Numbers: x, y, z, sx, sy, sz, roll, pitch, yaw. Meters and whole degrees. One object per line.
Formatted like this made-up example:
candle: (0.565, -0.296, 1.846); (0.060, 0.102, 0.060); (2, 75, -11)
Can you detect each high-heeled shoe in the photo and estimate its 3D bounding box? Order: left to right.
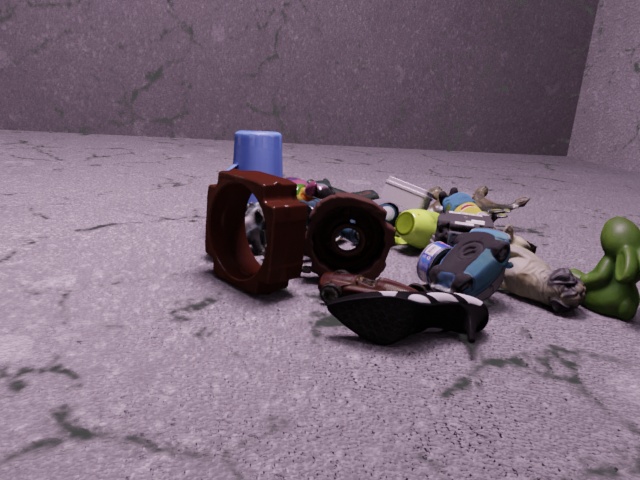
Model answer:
high-heeled shoe: (0.140, 0.101, 0.834); (0.249, 0.086, 0.145); (14, 21, 5)

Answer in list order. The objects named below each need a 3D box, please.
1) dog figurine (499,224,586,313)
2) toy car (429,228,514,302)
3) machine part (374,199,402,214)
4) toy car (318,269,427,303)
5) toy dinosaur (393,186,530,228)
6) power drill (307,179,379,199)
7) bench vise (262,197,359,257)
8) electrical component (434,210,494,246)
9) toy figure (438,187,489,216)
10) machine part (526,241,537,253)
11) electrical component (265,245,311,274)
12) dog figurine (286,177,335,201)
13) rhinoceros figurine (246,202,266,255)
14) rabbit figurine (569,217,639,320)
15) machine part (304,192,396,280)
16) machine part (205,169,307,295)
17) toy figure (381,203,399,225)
dog figurine: (0.416, 0.067, 1.033); (0.191, 0.121, 0.172); (30, 30, 27)
toy car: (0.280, 0.059, 0.965); (0.161, 0.102, 0.109); (-46, 28, -17)
machine part: (0.127, -0.063, 1.389); (0.079, 0.079, 0.243); (19, 23, 41)
toy car: (0.095, 0.088, 0.925); (0.202, 0.053, 0.089); (8, 14, 17)
toy dinosaur: (0.344, -0.066, 1.414); (0.472, 0.104, 0.199); (-10, 23, -8)
power drill: (0.050, -0.125, 1.574); (0.208, 0.085, 0.232); (14, 17, 41)
bench vise: (-0.004, -0.012, 1.130); (0.241, 0.128, 0.224); (-28, 42, -21)
electrical component: (0.297, -0.018, 1.113); (0.115, 0.058, 0.134); (7, 17, 16)
toy figure: (0.342, -0.052, 1.254); (0.082, 0.089, 0.180); (-37, 37, 8)
machine part: (0.431, 0.022, 1.255); (0.139, 0.039, 0.084); (2, 12, -4)
electrical component: (-0.061, 0.037, 1.027); (0.094, 0.063, 0.021); (8, 17, 6)
dog figurine: (-0.072, -0.103, 1.346); (0.191, 0.108, 0.219); (-8, 9, -24)
rhinoceros figurine: (-0.154, -0.026, 1.136); (0.190, 0.112, 0.073); (-21, 27, -39)
rabbit figurine: (0.529, 0.046, 0.966); (0.121, 0.170, 0.159); (3, 16, -3)
machine part: (0.052, -0.003, 1.002); (0.179, 0.179, 0.056); (4, 16, -2)
machine part: (-0.117, -0.018, 0.959); (0.087, 0.200, 0.202); (-8, 20, -42)
toy figure: (0.131, -0.043, 1.287); (0.064, 0.057, 0.154); (34, 44, 22)
